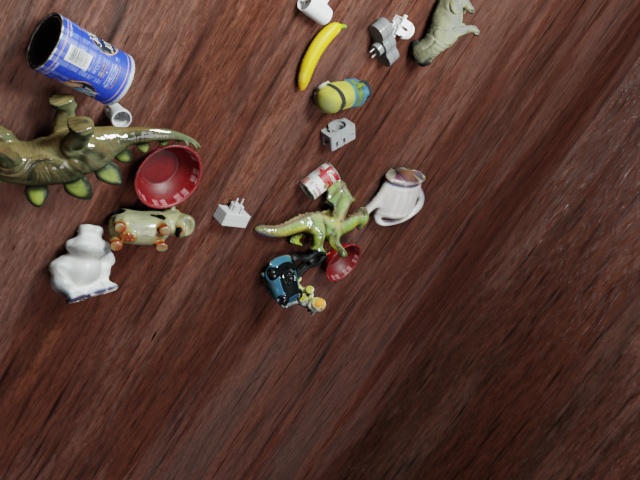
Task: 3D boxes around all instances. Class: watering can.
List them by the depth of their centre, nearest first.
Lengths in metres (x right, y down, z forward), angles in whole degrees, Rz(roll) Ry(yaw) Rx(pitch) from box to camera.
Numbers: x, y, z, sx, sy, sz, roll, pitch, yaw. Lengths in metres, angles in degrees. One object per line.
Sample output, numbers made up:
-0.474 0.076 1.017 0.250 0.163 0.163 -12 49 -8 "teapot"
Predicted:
0.235 -0.138 1.779 0.349 0.106 0.219 -10 129 -31 "watering can"

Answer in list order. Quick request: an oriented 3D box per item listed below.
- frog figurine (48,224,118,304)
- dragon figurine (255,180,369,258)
-0.525 0.047 1.135 0.138 0.122 0.159 -12 95 -30 "frog figurine"
0.005 -0.081 1.601 0.407 0.123 0.243 18 90 -40 "dragon figurine"
